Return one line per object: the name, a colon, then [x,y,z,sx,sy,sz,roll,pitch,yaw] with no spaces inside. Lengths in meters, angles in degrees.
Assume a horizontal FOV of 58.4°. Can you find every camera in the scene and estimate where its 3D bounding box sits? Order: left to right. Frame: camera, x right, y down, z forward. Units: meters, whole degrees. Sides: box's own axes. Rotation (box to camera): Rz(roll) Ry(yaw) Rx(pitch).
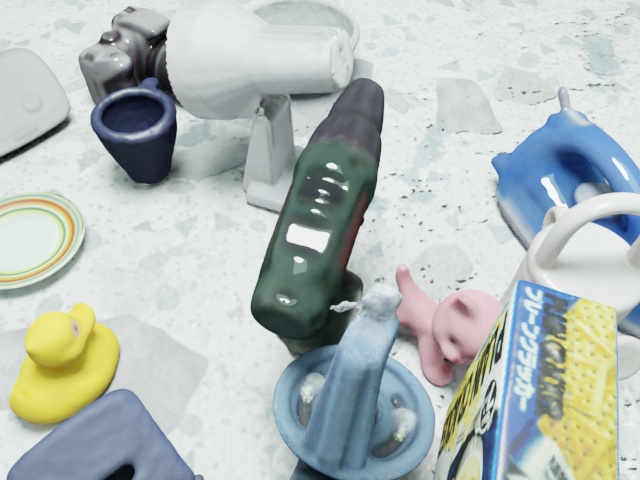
camera: [-0.215,-0.233,0.746,0.136,0.101,0.143,26,55,17]

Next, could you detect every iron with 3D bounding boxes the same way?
iron: [0.291,-0.034,0.590,0.119,0.141,0.257,-16,54,-15]

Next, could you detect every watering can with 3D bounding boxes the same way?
watering can: [0.231,0.037,0.498,0.101,0.194,0.172,-16,54,-15]

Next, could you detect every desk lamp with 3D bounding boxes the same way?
desk lamp: [-0.045,-0.140,0.610,0.203,0.214,0.118,18,53,11]

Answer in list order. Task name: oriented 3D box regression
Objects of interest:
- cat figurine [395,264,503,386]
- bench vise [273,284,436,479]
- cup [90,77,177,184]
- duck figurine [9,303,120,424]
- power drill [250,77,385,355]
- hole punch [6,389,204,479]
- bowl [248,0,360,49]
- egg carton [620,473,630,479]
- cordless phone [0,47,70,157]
cat figurine: [0.114,0.069,0.515,0.127,0.118,0.067,39,60,24]
bench vise: [0.023,0.142,0.388,0.121,0.220,0.207,5,52,1]
cup: [-0.203,-0.122,0.663,0.091,0.095,0.118,5,52,1]
duck figurine: [-0.227,0.100,0.493,0.077,0.086,0.105,25,55,16]
power drill: [0.005,0.002,0.505,0.075,0.208,0.230,14,53,8]
hole punch: [-0.155,0.183,0.429,0.109,0.091,0.101,-37,62,-27]
bowl: [-0.030,-0.265,0.797,0.167,0.075,0.167,2,52,-2]
egg carton: [0.212,0.246,0.412,0.107,0.069,0.150,31,57,20]
cordless phone: [-0.385,-0.193,0.652,0.094,0.185,0.148,33,58,22]
